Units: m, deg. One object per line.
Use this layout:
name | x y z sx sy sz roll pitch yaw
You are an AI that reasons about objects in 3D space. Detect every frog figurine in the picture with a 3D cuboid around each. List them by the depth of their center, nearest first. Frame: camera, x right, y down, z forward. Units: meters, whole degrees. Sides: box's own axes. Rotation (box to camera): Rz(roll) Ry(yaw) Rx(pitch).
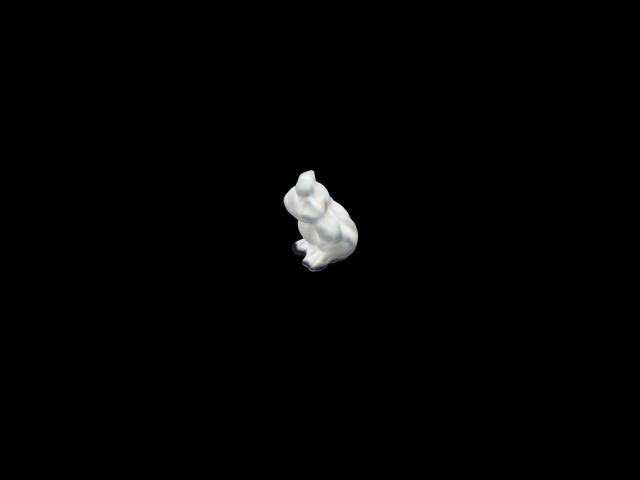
frog figurine | 0.003 -0.043 0.850 0.123 0.156 0.140 0 25 0
